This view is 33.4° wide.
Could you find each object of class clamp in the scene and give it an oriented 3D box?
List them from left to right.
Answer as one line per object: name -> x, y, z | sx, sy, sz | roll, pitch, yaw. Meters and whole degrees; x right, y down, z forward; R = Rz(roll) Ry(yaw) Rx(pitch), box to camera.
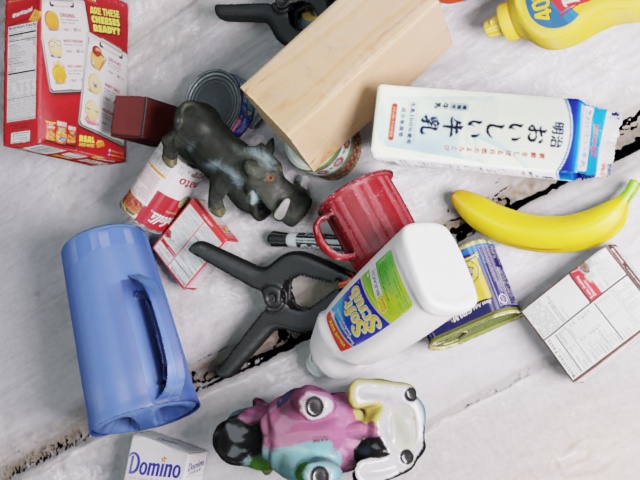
clamp -> -0.055, 0.057, 1.222 | 0.210, 0.036, 0.164 | -20, 88, 25
clamp -> -0.046, -0.266, 1.233 | 0.120, 0.039, 0.171 | -49, 63, 20

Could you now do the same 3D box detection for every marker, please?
marker -> -0.008, 0.001, 1.218 | 0.121, 0.020, 0.020 | 3, 88, 31

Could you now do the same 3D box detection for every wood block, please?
wood block -> 0.030, -0.185, 1.130 | 0.206, 0.090, 0.090 | -42, 63, -1

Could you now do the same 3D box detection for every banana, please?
banana -> 0.223, -0.020, 1.073 | 0.198, 0.037, 0.069 | -1, 67, 30

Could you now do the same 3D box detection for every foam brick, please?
foam brick -> -0.212, -0.146, 1.321 | 0.053, 0.078, 0.051 | 6, 88, 30

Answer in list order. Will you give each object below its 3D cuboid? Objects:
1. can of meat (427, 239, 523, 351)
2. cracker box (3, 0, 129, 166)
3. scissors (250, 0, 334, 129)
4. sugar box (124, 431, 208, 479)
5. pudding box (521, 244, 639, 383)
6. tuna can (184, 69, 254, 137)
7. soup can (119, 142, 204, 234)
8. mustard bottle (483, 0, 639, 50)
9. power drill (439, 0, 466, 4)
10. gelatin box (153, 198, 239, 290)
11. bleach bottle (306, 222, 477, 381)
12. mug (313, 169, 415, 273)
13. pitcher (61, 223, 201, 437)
can of meat -> 0.146, 0.056, 1.098 | 0.102, 0.057, 0.084 | -28, 71, 27
cracker box -> -0.318, -0.210, 1.339 | 0.072, 0.164, 0.214 | -4, 84, 29
scissors -> -0.029, -0.226, 1.252 | 0.202, 0.016, 0.096 | -37, 67, 23
sugar box -> -0.198, 0.329, 1.291 | 0.093, 0.048, 0.176 | 11, 93, 31
pudding box -> 0.266, 0.072, 1.035 | 0.114, 0.039, 0.090 | -43, 67, 23
tuna can -> -0.122, -0.162, 1.292 | 0.086, 0.033, 0.086 | -3, 84, 31
soup can -> -0.190, -0.067, 1.306 | 0.069, 0.068, 0.102 | 45, 108, 26
mustard bottle -> 0.252, -0.240, 1.056 | 0.192, 0.058, 0.096 | -16, 64, 30
power drill -> 0.149, -0.351, 1.130 | 0.185, 0.057, 0.187 | -6, 83, 33
gelatin box -> -0.152, 0.006, 1.299 | 0.089, 0.030, 0.073 | -49, 66, 19
bleach bottle -> 0.057, 0.085, 1.105 | 0.251, 0.067, 0.102 | -48, 52, 47
mug -> 0.047, -0.013, 1.135 | 0.081, 0.117, 0.093 | 62, 147, 14
pitcher -> -0.230, 0.103, 1.281 | 0.149, 0.145, 0.243 | -20, 72, 8
